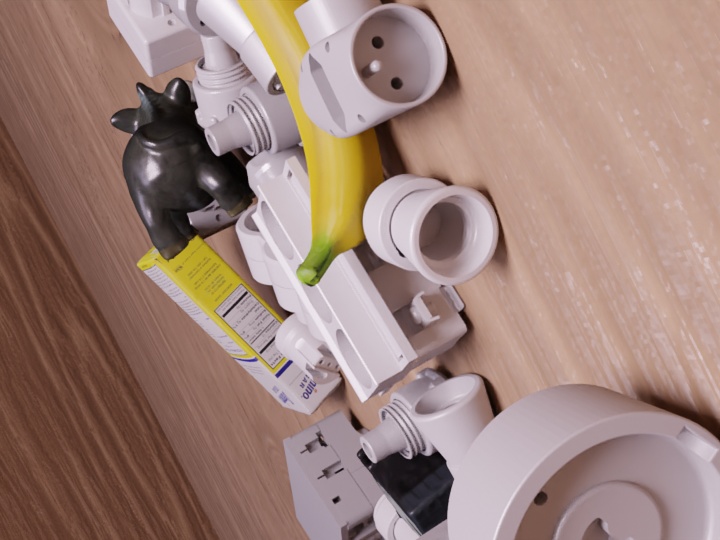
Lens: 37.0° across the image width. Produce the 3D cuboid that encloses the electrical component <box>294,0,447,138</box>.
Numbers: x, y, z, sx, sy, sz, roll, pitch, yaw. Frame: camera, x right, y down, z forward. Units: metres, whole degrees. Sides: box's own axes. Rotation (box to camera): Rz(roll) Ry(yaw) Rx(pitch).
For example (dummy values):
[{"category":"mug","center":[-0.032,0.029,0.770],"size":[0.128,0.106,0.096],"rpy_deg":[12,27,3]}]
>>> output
[{"category":"electrical component","center":[-0.004,-0.102,0.473],"size":[0.079,0.043,0.077],"rpy_deg":[64,162,-7]}]

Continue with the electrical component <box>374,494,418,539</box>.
[{"category":"electrical component","center":[0.041,0.185,0.768],"size":[0.055,0.045,0.045],"rpy_deg":[41,152,50]}]

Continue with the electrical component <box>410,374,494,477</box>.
[{"category":"electrical component","center":[0.061,0.095,0.588],"size":[0.065,0.044,0.044],"rpy_deg":[61,163,-13]}]

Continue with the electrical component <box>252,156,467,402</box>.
[{"category":"electrical component","center":[0.000,0.000,0.580],"size":[0.121,0.063,0.078],"rpy_deg":[59,162,11]}]

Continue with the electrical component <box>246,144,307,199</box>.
[{"category":"electrical component","center":[-0.038,-0.046,0.654],"size":[0.062,0.043,0.043],"rpy_deg":[57,162,12]}]

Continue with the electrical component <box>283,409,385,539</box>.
[{"category":"electrical component","center":[-0.010,0.194,0.895],"size":[0.089,0.062,0.150],"rpy_deg":[52,159,31]}]

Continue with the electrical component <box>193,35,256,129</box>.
[{"category":"electrical component","center":[-0.083,-0.120,0.669],"size":[0.048,0.048,0.062],"rpy_deg":[42,150,48]}]

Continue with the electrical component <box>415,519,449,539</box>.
[{"category":"electrical component","center":[0.055,0.166,0.523],"size":[0.089,0.150,0.061],"rpy_deg":[23,139,64]}]

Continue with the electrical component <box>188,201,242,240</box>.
[{"category":"electrical component","center":[-0.125,-0.064,0.862],"size":[0.065,0.047,0.077],"rpy_deg":[63,162,-1]}]

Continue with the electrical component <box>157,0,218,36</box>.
[{"category":"electrical component","center":[-0.095,-0.167,0.634],"size":[0.055,0.045,0.045],"rpy_deg":[45,156,42]}]

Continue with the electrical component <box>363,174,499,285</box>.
[{"category":"electrical component","center":[0.031,-0.020,0.495],"size":[0.055,0.045,0.045],"rpy_deg":[25,139,63]}]

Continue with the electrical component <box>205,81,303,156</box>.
[{"category":"electrical component","center":[-0.058,-0.086,0.619],"size":[0.048,0.062,0.048],"rpy_deg":[53,160,28]}]

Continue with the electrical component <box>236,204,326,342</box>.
[{"category":"electrical component","center":[-0.028,0.011,0.694],"size":[0.138,0.052,0.073],"rpy_deg":[39,151,52]}]

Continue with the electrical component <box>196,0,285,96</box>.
[{"category":"electrical component","center":[-0.053,-0.127,0.581],"size":[0.065,0.044,0.044],"rpy_deg":[53,161,13]}]

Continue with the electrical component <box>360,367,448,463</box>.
[{"category":"electrical component","center":[0.030,0.090,0.629],"size":[0.048,0.062,0.048],"rpy_deg":[52,160,28]}]

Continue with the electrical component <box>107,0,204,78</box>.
[{"category":"electrical component","center":[-0.139,-0.184,0.727],"size":[0.065,0.047,0.076],"rpy_deg":[56,161,21]}]

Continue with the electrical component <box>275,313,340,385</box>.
[{"category":"electrical component","center":[-0.035,0.058,0.806],"size":[0.046,0.040,0.040],"rpy_deg":[43,154,36]}]

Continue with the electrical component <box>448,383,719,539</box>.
[{"category":"electrical component","center":[0.086,0.096,0.416],"size":[0.108,0.108,0.060],"rpy_deg":[69,167,-19]}]
